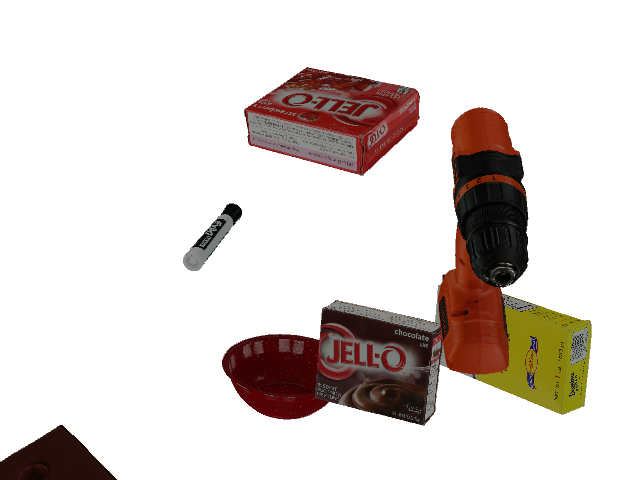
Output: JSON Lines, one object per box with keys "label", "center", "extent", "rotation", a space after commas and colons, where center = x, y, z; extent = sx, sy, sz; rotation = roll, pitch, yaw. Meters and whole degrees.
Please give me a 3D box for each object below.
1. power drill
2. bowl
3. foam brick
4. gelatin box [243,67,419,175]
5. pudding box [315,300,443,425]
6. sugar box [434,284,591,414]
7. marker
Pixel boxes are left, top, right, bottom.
{"label": "power drill", "center": [0.128, 0.016, 0.835], "extent": [0.057, 0.188, 0.184], "rotation": [2, 41, 2]}
{"label": "bowl", "center": [-0.043, 0.178, 1.340], "extent": [0.162, 0.055, 0.162], "rotation": [3, 22, -1]}
{"label": "foam brick", "center": [-0.115, 0.135, 0.489], "extent": [0.052, 0.051, 0.078], "rotation": [-31, 43, -30]}
{"label": "gelatin box", "center": [0.008, -0.079, 0.684], "extent": [0.089, 0.030, 0.073], "rotation": [16, 38, 29]}
{"label": "pudding box", "center": [0.054, 0.111, 0.981], "extent": [0.114, 0.090, 0.039], "rotation": [10, 17, 21]}
{"label": "sugar box", "center": [0.196, 0.108, 1.116], "extent": [0.048, 0.093, 0.177], "rotation": [-11, 19, -42]}
{"label": "marker", "center": [-0.103, -0.006, 1.041], "extent": [0.020, 0.020, 0.121], "rotation": [0, 26, 17]}
